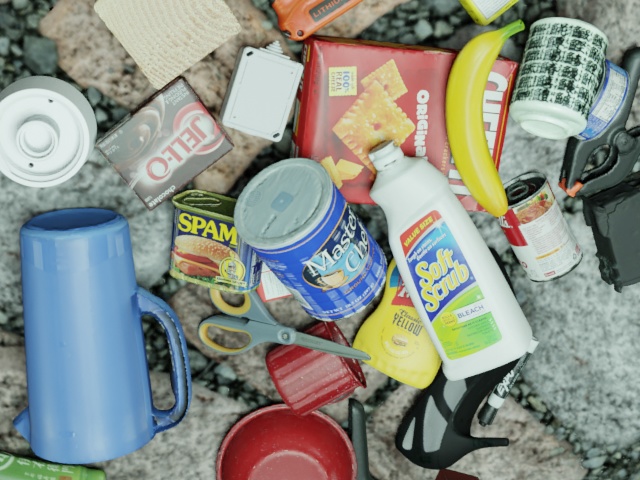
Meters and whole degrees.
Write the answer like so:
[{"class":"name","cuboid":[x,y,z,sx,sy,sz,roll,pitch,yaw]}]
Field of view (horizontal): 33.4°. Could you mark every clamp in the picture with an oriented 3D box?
[{"class":"clamp","cuboid":[0.334,-0.110,1.158,0.120,0.039,0.172,32,107,-12]},{"class":"clamp","cuboid":[0.025,0.306,1.246,0.164,0.036,0.210,-31,106,4]}]

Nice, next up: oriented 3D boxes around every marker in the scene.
[{"class":"marker","cuboid":[0.217,0.164,1.239,0.020,0.020,0.121,24,103,-15]}]

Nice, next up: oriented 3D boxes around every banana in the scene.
[{"class":"banana","cuboid":[0.156,-0.118,1.046,0.070,0.037,0.198,12,115,25]}]

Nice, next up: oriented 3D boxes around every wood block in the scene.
[{"class":"wood block","cuboid":[-0.139,-0.212,0.964,0.091,0.206,0.090,-36,109,3]}]

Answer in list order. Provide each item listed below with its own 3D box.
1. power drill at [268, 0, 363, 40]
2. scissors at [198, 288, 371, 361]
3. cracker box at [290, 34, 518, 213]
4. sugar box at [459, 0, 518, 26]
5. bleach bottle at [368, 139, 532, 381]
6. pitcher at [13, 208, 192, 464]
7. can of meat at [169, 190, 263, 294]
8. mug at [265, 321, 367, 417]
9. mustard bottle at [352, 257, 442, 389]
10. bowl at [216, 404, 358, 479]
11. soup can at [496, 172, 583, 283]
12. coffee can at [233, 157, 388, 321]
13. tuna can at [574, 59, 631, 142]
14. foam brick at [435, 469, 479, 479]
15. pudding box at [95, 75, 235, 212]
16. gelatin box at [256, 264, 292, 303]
[{"class":"power drill","cuboid":[-0.023,-0.304,1.033,0.184,0.057,0.187,-33,107,6]},{"class":"scissors","cuboid":[-0.043,0.081,1.123,0.202,0.016,0.096,-4,97,27]},{"class":"cracker box","cuboid":[0.082,-0.118,1.099,0.213,0.072,0.164,4,107,-11]},{"class":"sugar box","cuboid":[0.144,-0.310,1.062,0.093,0.048,0.176,-39,105,5]},{"class":"bleach bottle","cuboid":[0.115,0.016,1.075,0.103,0.068,0.251,-24,105,27]},{"class":"pitcher","cuboid":[-0.231,0.095,1.094,0.148,0.145,0.243,-15,110,-41]},{"class":"can of meat","cuboid":[-0.105,0.002,1.104,0.102,0.057,0.084,15,111,18]},{"class":"mug","cuboid":[-0.002,0.146,1.170,0.081,0.093,0.117,-30,139,6]},{"class":"mustard bottle","cuboid":[0.115,0.058,1.162,0.096,0.058,0.192,27,102,15]},{"class":"bowl","cuboid":[-0.036,0.267,1.186,0.162,0.055,0.162,0,101,-3]},{"class":"soup can","cuboid":[0.235,-0.013,1.159,0.068,0.068,0.102,-31,110,2]},{"class":"coffee can","cuboid":[-0.007,0.001,1.047,0.103,0.103,0.140,-35,136,3]},{"class":"tuna can","cuboid":[0.282,-0.147,1.112,0.033,0.086,0.086,26,102,-17]},{"class":"foam brick","cuboid":[0.163,0.313,1.248,0.053,0.078,0.051,18,105,-12]},{"class":"pudding box","cuboid":[-0.158,-0.099,1.087,0.113,0.039,0.090,-37,109,4]},{"class":"gelatin box","cuboid":[-0.031,0.021,1.150,0.089,0.030,0.073,-13,108,-2]}]
